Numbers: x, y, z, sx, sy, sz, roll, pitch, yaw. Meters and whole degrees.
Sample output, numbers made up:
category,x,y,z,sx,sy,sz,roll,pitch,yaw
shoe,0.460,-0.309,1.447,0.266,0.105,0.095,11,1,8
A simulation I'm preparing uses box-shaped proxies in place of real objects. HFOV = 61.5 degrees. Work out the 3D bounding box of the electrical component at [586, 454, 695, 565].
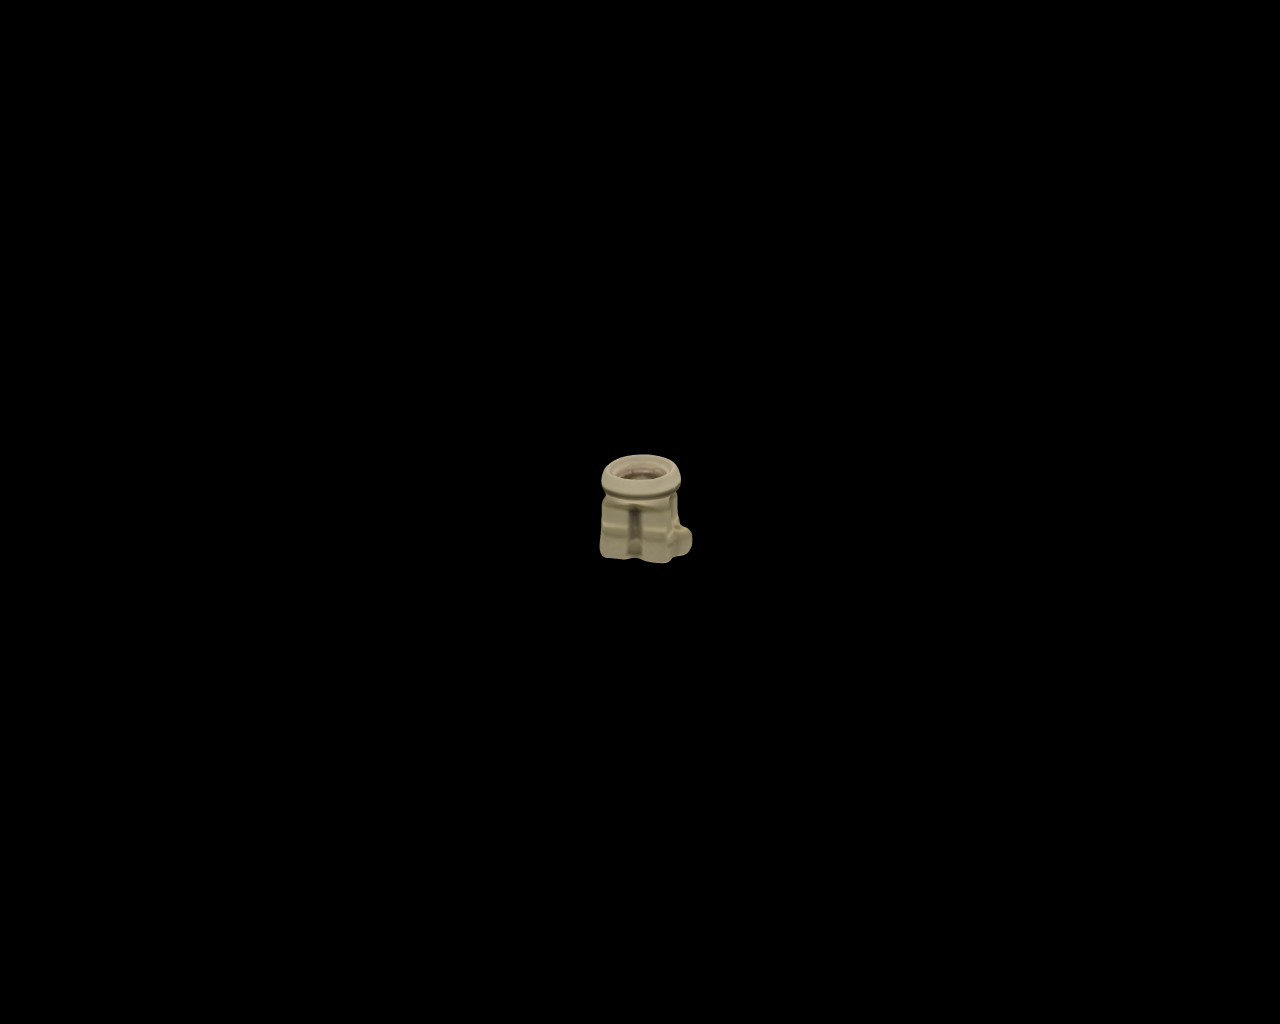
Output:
category,x,y,z,sx,sy,sz,roll,pitch,yaw
electrical component,0.001,-0.003,0.650,0.066,0.055,0.048,4,24,9
